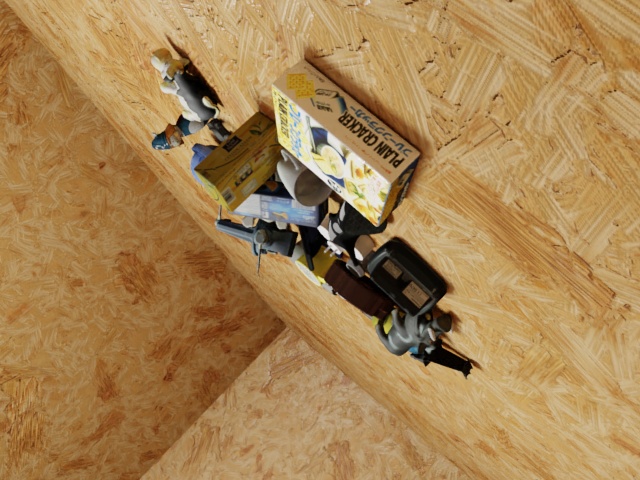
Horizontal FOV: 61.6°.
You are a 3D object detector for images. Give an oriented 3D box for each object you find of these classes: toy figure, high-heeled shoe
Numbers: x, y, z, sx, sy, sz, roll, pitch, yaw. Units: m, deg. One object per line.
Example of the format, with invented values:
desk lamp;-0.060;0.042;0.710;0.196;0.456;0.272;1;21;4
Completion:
toy figure;0.198;0.208;1.252;0.180;0.082;0.089;30;161;54
toy figure;-0.324;-0.259;1.249;0.064;0.154;0.058;54;167;-29
high-heeled shoe;0.057;-0.059;0.973;0.248;0.086;0.145;98;160;-52

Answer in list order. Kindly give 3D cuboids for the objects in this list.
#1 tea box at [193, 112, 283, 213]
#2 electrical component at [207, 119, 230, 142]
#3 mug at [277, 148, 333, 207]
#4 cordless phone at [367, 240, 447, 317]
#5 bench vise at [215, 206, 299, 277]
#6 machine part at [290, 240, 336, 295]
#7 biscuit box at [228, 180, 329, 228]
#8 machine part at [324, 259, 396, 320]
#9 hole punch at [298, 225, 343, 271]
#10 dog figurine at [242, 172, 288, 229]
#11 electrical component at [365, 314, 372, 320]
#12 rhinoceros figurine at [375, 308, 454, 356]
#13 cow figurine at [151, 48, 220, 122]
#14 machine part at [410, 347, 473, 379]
tea box;-0.143;-0.147;1.019;0.068;0.169;0.098;36;163;27
electrical component;-0.239;-0.259;1.284;0.063;0.021;0.094;50;165;-22
mug;-0.041;-0.125;0.981;0.109;0.081;0.107;50;175;-39
cordless phone;0.156;0.075;1.036;0.146;0.089;0.184;43;178;3
bench vise;-0.167;-0.014;1.362;0.241;0.128;0.223;16;-165;13
machine part;0.001;0.071;1.433;0.243;0.079;0.079;36;164;29
biscuit box;-0.085;-0.078;1.070;0.203;0.063;0.059;9;125;16
machine part;0.088;0.112;1.211;0.179;0.056;0.179;33;-173;-4
hole punch;-0.003;-0.004;1.247;0.142;0.092;0.116;73;179;-68
dog figurine;-0.111;-0.114;1.226;0.121;0.172;0.190;13;-166;0
electrical component;0.135;0.167;1.385;0.075;0.048;0.119;37;166;26
rhinoceros figurine;0.196;0.190;1.126;0.190;0.073;0.112;-41;64;49
cow figurine;-0.280;-0.321;1.124;0.098;0.068;0.167;24;159;42
machine part;0.281;0.270;1.225;0.139;0.084;0.039;21;128;42
